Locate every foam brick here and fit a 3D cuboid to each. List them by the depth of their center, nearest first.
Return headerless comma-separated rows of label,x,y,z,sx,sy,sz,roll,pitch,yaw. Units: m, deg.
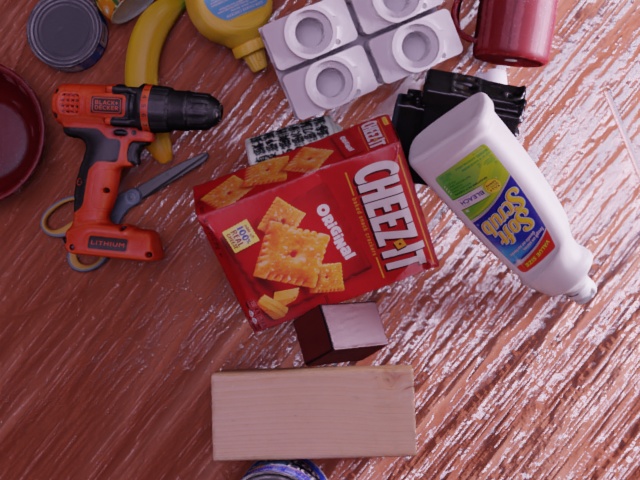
foam brick,0.022,0.097,1.116,0.078,0.053,0.051,-1,65,-39

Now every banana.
banana,-0.183,-0.185,1.180,0.069,0.037,0.198,9,87,5

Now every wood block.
wood block,-0.005,0.179,1.116,0.206,0.090,0.091,-2,86,4

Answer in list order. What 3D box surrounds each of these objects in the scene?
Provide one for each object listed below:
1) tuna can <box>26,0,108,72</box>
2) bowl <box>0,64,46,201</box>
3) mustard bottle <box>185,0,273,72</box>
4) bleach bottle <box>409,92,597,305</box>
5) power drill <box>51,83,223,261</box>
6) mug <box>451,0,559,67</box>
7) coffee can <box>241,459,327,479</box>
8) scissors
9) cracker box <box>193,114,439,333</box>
tuna can,-0.281,-0.231,1.192,0.086,0.033,0.086,0,86,4
bowl,-0.374,-0.114,1.180,0.162,0.055,0.162,0,86,4
mustard bottle,-0.104,-0.273,1.155,0.096,0.058,0.191,-30,101,-31
bleach bottle,0.205,-0.028,1.088,0.103,0.068,0.250,-34,113,29
power drill,-0.198,-0.073,1.138,0.184,0.057,0.188,4,91,8
mug,0.195,-0.231,1.126,0.117,0.093,0.081,8,92,-12
coffee can,-0.043,0.276,1.086,0.103,0.140,0.103,0,86,4
scissors,-0.209,-0.026,1.182,0.202,0.016,0.096,-14,87,4
cracker box,-0.002,-0.012,1.097,0.214,0.072,0.164,-20,124,3
